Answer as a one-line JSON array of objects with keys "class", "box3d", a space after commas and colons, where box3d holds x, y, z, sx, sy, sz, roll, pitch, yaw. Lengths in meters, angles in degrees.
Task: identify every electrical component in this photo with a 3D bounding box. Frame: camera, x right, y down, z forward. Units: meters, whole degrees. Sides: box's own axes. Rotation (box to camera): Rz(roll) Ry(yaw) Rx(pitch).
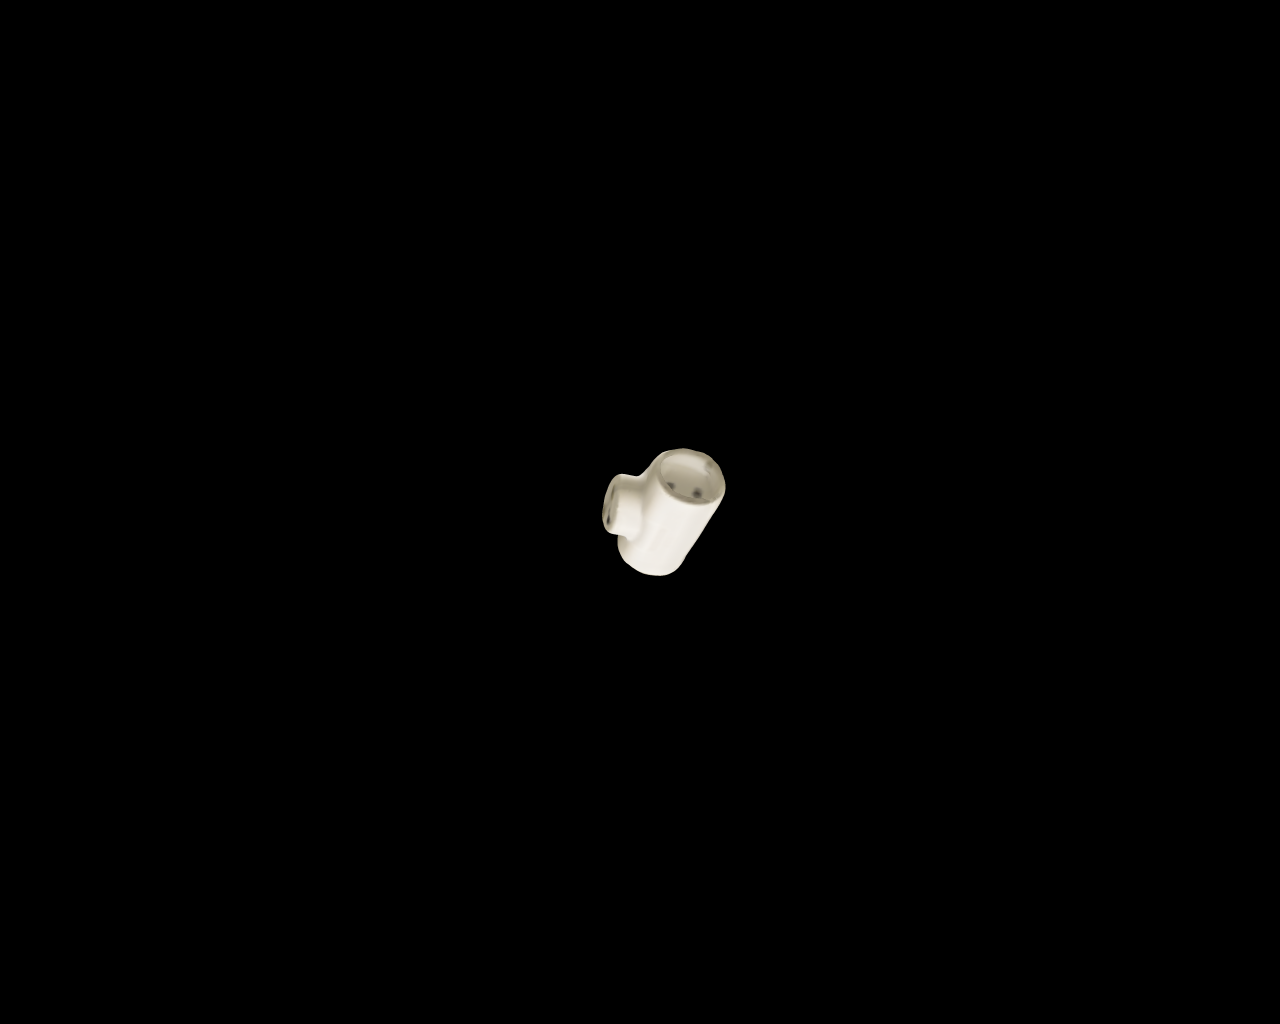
[{"class": "electrical component", "box3d": [0.001, -0.003, 0.650, 0.079, 0.043, 0.077, 11, -39, -14]}]
